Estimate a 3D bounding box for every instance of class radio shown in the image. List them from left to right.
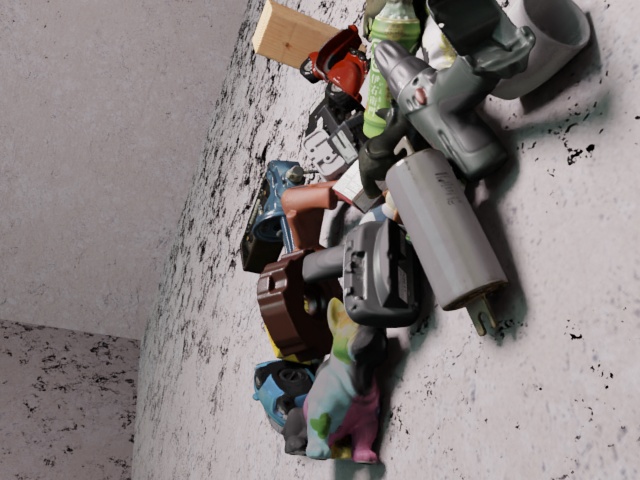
[{"bbox_3d":[-0.126,-0.041,1.302,0.229,0.073,0.131,-65,25,24],"label":"radio"}]

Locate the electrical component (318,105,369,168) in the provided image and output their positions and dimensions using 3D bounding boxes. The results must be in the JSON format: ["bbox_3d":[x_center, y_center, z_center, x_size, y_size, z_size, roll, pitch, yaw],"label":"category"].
[{"bbox_3d":[0.048,-0.181,0.927,0.119,0.048,0.075,56,148,4],"label":"electrical component"}]

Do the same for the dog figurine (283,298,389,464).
[{"bbox_3d":[0.029,0.198,0.763,0.191,0.108,0.219,144,139,-61],"label":"dog figurine"}]

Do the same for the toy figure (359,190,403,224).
[{"bbox_3d":[0.105,-0.036,0.784,0.064,0.058,0.154,50,132,15],"label":"toy figure"}]

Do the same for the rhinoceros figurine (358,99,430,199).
[{"bbox_3d":[0.108,-0.135,0.736,0.073,0.112,0.190,-9,29,41],"label":"rhinoceros figurine"}]

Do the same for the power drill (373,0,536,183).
[{"bbox_3d":[0.135,-0.185,0.593,0.232,0.086,0.207,59,164,14],"label":"power drill"}]

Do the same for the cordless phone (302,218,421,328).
[{"bbox_3d":[0.044,0.055,0.742,0.184,0.088,0.146,-17,57,34],"label":"cordless phone"}]

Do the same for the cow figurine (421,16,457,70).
[{"bbox_3d":[0.171,-0.248,0.734,0.098,0.068,0.167,138,144,-62],"label":"cow figurine"}]

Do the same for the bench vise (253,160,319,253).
[{"bbox_3d":[-0.064,-0.036,1.095,0.223,0.129,0.240,-41,52,47],"label":"bench vise"}]

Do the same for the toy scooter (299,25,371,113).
[{"bbox_3d":[0.046,-0.327,0.999,0.135,0.075,0.184,-48,51,10],"label":"toy scooter"}]

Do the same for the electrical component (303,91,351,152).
[{"bbox_3d":[0.014,-0.232,1.107,0.115,0.058,0.134,145,134,-61],"label":"electrical component"}]

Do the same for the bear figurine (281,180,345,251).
[{"bbox_3d":[-0.006,-0.003,0.975,0.132,0.120,0.195,-6,99,24],"label":"bear figurine"}]

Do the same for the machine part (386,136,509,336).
[{"bbox_3d":[0.137,-0.012,0.595,0.079,0.079,0.243,-47,56,50],"label":"machine part"}]

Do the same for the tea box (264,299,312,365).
[{"bbox_3d":[-0.050,0.150,0.995,0.170,0.068,0.098,-144,71,-75],"label":"tea box"}]

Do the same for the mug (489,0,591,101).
[{"bbox_3d":[0.220,-0.213,0.585,0.107,0.081,0.109,126,147,-57],"label":"mug"}]

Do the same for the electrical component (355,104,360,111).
[{"bbox_3d":[0.076,-0.289,1.041,0.063,0.021,0.094,178,105,-67],"label":"electrical component"}]

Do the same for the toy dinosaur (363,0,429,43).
[{"bbox_3d":[0.155,-0.419,0.837,0.471,0.105,0.198,149,124,-72],"label":"toy dinosaur"}]

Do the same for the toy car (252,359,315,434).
[{"bbox_3d":[-0.049,0.275,0.913,0.162,0.109,0.102,38,127,56],"label":"toy car"}]

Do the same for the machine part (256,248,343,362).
[{"bbox_3d":[-0.020,0.099,0.842,0.056,0.179,0.179,-20,55,34],"label":"machine part"}]

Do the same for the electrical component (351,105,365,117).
[{"bbox_3d":[0.066,-0.200,0.991,0.102,0.045,0.078,-44,10,49],"label":"electrical component"}]
